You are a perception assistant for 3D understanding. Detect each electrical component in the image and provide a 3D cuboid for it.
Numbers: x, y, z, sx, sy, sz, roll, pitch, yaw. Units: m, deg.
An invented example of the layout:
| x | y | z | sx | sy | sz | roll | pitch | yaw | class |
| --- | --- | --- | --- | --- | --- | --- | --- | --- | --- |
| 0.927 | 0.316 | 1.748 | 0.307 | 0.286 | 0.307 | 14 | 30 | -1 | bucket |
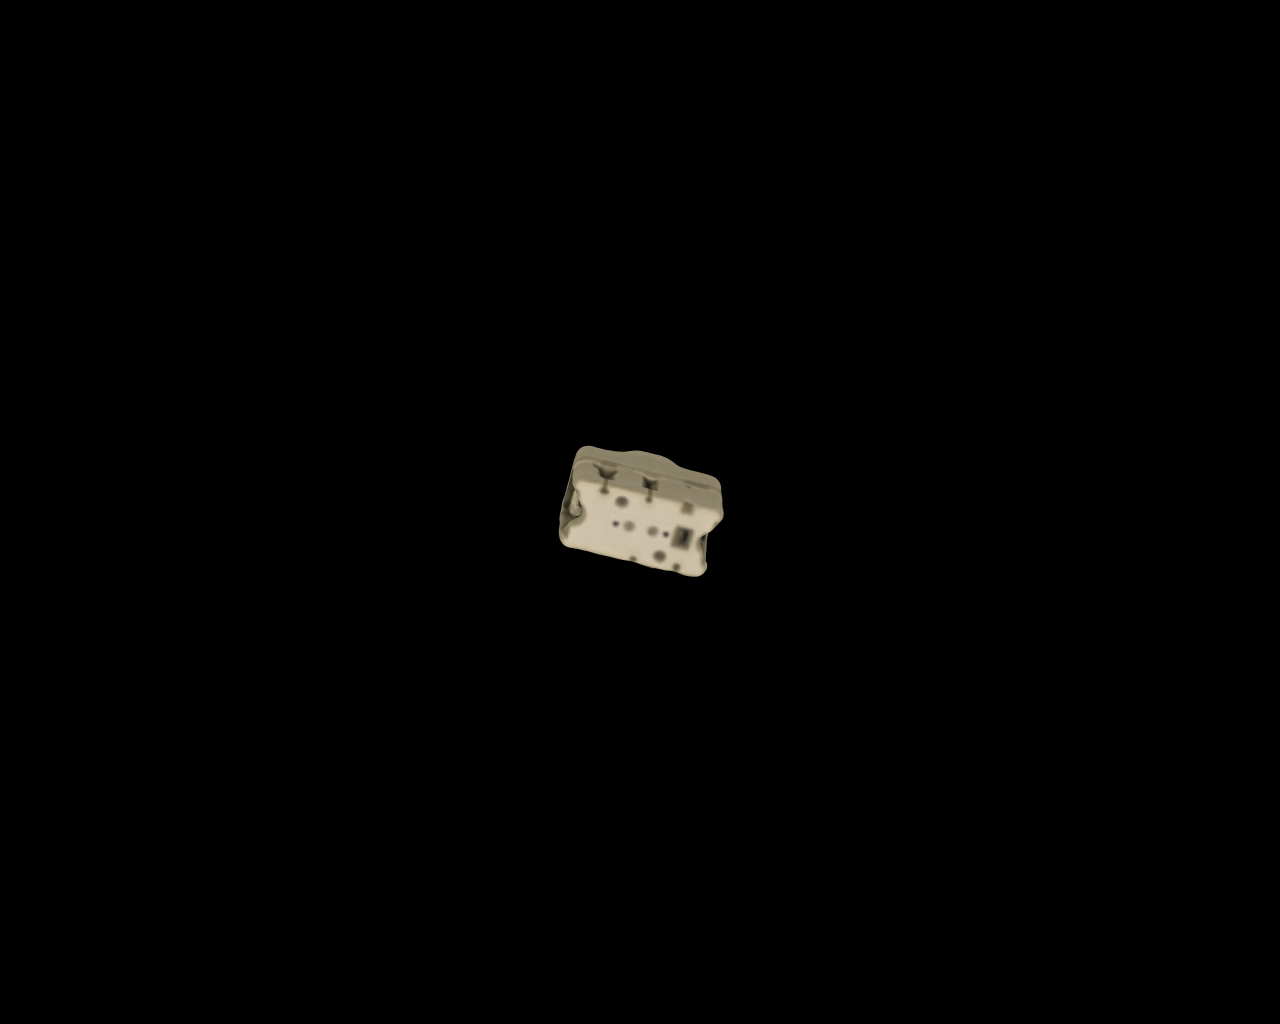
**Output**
| x | y | z | sx | sy | sz | roll | pitch | yaw | class |
| --- | --- | --- | --- | --- | --- | --- | --- | --- | --- |
| 0.001 | -0.003 | 0.650 | 0.089 | 0.050 | 0.056 | 14 | 26 | -7 | electrical component |
